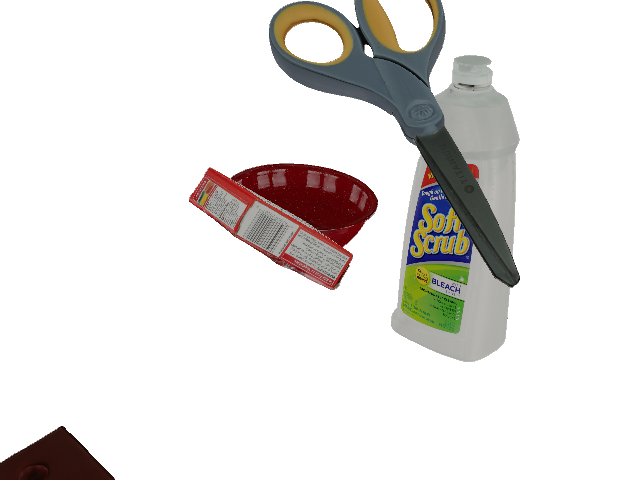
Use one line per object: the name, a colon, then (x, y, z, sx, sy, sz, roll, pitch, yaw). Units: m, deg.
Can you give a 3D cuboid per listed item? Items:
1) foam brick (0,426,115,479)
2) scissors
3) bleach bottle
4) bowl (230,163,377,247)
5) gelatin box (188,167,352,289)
foam brick: (-0.115, 0.136, 0.490, 0.052, 0.051, 0.078, -30, 43, -30)
scissors: (0.026, -0.057, 0.488, 0.096, 0.202, 0.016, -7, -37, 3)
bleach bottle: (0.112, -0.029, 0.882, 0.103, 0.251, 0.067, 23, 34, 39)
bowl: (-0.023, -0.025, 1.123, 0.162, 0.055, 0.162, 5, 28, -3)
gelatin box: (-0.032, -0.007, 0.690, 0.089, 0.030, 0.073, 30, 2, -35)
